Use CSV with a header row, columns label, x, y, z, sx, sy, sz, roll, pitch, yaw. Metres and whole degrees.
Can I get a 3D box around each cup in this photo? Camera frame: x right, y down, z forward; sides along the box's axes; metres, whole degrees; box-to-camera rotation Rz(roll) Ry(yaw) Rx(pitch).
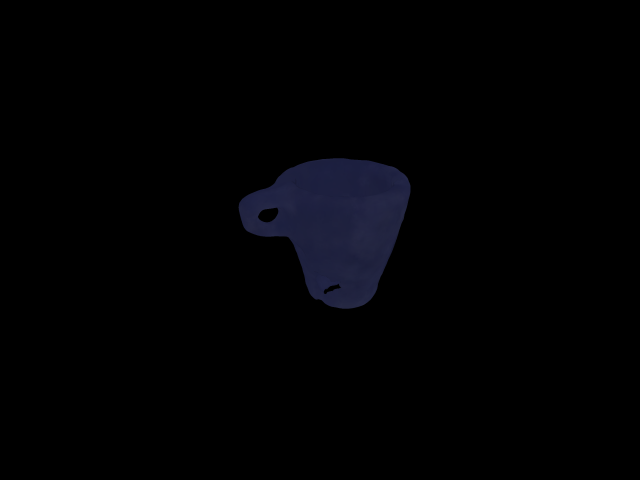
label,x,y,z,sx,sy,sz,roll,pitch,yaw
cup,0.004,0.001,0.400,0.118,0.095,0.091,-10,28,-20
